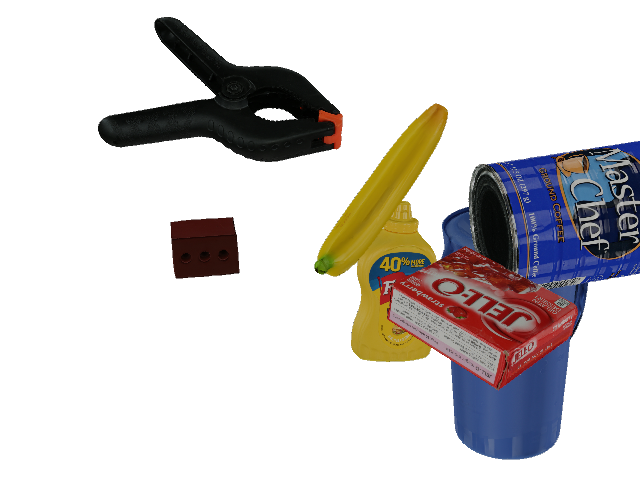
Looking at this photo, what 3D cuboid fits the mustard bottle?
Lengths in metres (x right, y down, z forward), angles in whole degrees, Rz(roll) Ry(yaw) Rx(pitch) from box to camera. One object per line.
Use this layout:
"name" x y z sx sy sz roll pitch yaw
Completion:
"mustard bottle" 0.091 0.047 1.278 0.096 0.192 0.058 0 14 -13

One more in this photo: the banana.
"banana" 0.053 -0.036 0.953 0.037 0.197 0.070 37 -19 -5

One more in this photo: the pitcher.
"pitcher" 0.198 0.088 1.073 0.149 0.243 0.145 1 22 9

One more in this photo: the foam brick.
"foam brick" -0.137 0.008 1.262 0.078 0.053 0.051 -5 27 -6

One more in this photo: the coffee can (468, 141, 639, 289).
"coffee can" 0.195 -0.018 0.809 0.140 0.103 0.103 -9 1 -8

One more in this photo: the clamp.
"clamp" -0.065 -0.108 0.777 0.171 0.120 0.039 9 -27 1

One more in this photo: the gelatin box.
"gelatin box" 0.097 0.043 0.643 0.089 0.030 0.073 31 40 35
